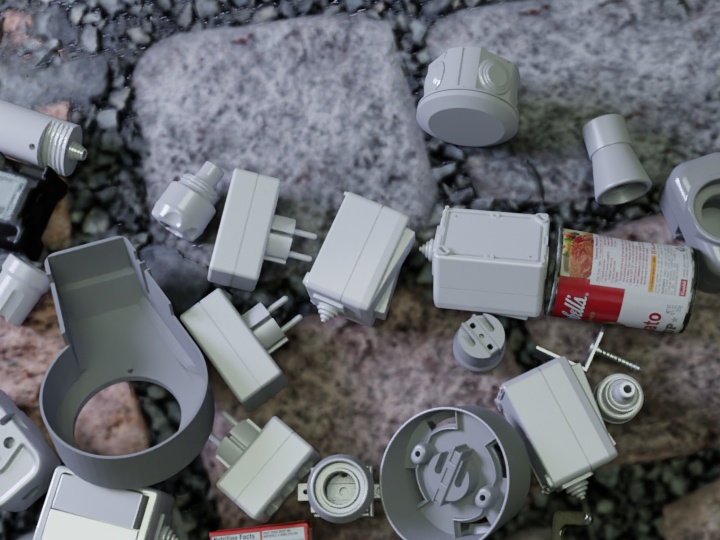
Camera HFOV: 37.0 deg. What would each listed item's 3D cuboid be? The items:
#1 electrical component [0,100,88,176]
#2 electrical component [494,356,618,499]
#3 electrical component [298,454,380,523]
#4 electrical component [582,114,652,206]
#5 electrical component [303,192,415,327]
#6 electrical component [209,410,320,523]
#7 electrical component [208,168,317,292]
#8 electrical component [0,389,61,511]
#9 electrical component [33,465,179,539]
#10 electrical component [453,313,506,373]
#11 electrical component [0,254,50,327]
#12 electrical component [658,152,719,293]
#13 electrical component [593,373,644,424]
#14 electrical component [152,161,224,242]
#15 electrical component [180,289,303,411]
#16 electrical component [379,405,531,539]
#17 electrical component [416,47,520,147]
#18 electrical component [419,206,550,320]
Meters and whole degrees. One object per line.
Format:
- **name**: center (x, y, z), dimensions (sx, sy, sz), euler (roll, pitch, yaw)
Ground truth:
- **electrical component**: center (-0.262, -0.106, 0.879), dimensions (0.081, 0.043, 0.043), euler (19, 76, 8)
- **electrical component**: center (0.147, 0.117, 0.780), dimensions (0.061, 0.061, 0.096), euler (-25, 74, -4)
- **electrical component**: center (-0.013, 0.160, 0.781), dimensions (0.066, 0.055, 0.048), euler (-2, 74, 3)
- **electrical component**: center (0.200, -0.089, 0.848), dimensions (0.044, 0.044, 0.065), euler (-12, 69, 0)
- **electrical component**: center (0.000, 0.000, 0.823), dimensions (0.061, 0.061, 0.096), euler (22, 77, 9)
- **electrical component**: center (-0.081, 0.136, 0.796), dimensions (0.077, 0.047, 0.065), euler (38, 80, 15)
- **electrical component**: center (-0.072, -0.026, 0.844), dimensions (0.076, 0.047, 0.083), euler (14, 75, -7)
- **electrical component**: center (-0.272, 0.132, 0.803), dimensions (0.054, 0.059, 0.095), euler (-42, 76, -8)
- **electrical component**: center (-0.180, 0.184, 0.781), dimensions (0.096, 0.061, 0.061), euler (13, 75, 7)
- **electrical component**: center (0.090, 0.054, 0.810), dimensions (0.040, 0.046, 0.040), euler (-1, 74, 3)
- **electrical component**: center (-0.271, 0.017, 0.847), dimensions (0.040, 0.040, 0.046), euler (31, 84, 11)
- **electrical component**: center (0.272, -0.037, 0.819), dimensions (0.054, 0.059, 0.095), euler (-18, 74, -2)
- **electrical component**: center (0.190, 0.092, 0.785), dimensions (0.035, 0.061, 0.035), euler (-1, 74, 3)
- **electrical component**: center (-0.133, -0.057, 0.858), dimensions (0.043, 0.043, 0.062), euler (31, 77, 11)
- **electrical component**: center (-0.080, 0.050, 0.822), dimensions (0.076, 0.047, 0.083), euler (-36, 75, -7)
- **electrical component**: center (0.068, 0.145, 0.760), dimensions (0.099, 0.064, 0.099), euler (2, 93, 36)
- **electrical component**: center (0.087, -0.134, 0.848), dimensions (0.080, 0.080, 0.051), euler (8, 69, 6)
- **electrical component**: center (0.093, -0.004, 0.813), dimensions (0.096, 0.061, 0.061), euler (5, 40, 9)
